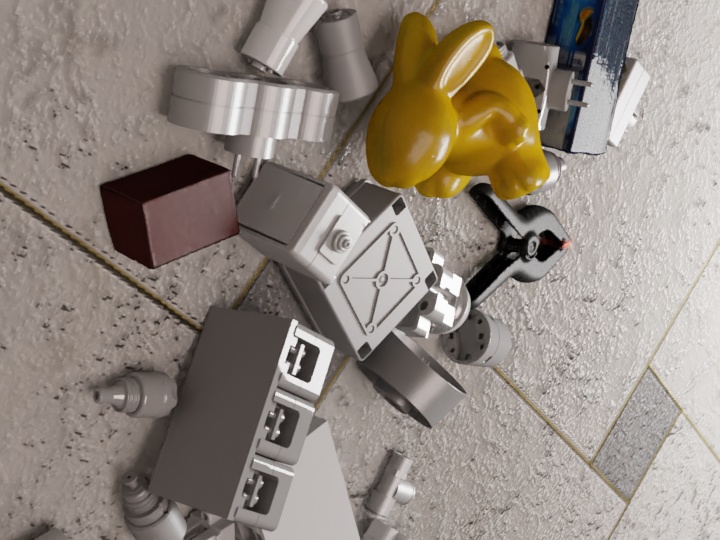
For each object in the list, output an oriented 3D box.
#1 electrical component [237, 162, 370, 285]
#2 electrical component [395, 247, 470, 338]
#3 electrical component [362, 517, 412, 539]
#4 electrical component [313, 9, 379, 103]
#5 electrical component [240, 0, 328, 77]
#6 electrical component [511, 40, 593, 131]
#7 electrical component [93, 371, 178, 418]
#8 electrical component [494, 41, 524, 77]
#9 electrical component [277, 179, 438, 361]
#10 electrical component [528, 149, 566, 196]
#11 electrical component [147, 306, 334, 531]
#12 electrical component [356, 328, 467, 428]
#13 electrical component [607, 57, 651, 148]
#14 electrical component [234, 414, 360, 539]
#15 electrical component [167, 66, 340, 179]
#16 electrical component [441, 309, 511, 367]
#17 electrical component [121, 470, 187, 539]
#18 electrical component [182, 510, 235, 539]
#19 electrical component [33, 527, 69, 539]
[{"bbox_3d":[-0.044,-0.036,0.810,0.061,0.096,0.061,-58,137,-9],"label":"electrical component"},{"bbox_3d":[0.064,0.026,0.976,0.057,0.058,0.078,30,68,-49],"label":"electrical component"},{"bbox_3d":[0.027,0.284,1.054,0.078,0.058,0.057,42,73,-46],"label":"electrical component"},{"bbox_3d":[-0.013,-0.167,0.826,0.044,0.044,0.065,-33,123,-32],"label":"electrical component"},{"bbox_3d":[-0.058,-0.174,0.778,0.044,0.044,0.065,28,91,-48],"label":"electrical component"},{"bbox_3d":[0.173,-0.167,0.989,0.043,0.079,0.077,-35,135,-67],"label":"electrical component"},{"bbox_3d":[-0.167,0.092,0.790,0.061,0.035,0.035,5,103,-44],"label":"electrical component"},{"bbox_3d":[0.115,-0.183,0.947,0.048,0.048,0.062,-38,121,-28],"label":"electrical component"},{"bbox_3d":[0.000,0.000,0.901,0.108,0.056,0.108,-46,134,-22],"label":"electrical component"},{"bbox_3d":[0.176,-0.097,1.047,0.062,0.043,0.043,-16,119,-41],"label":"electrical component"},{"bbox_3d":[-0.087,0.112,0.816,0.062,0.089,0.150,32,70,-48],"label":"electrical component"},{"bbox_3d":[0.047,0.093,0.963,0.064,0.099,0.099,-48,135,-11],"label":"electrical component"},{"bbox_3d":[0.261,-0.166,1.100,0.076,0.047,0.083,29,86,-48],"label":"electrical component"},{"bbox_3d":[-0.065,0.196,0.919,0.089,0.062,0.150,-35,129,-30],"label":"electrical component"},{"bbox_3d":[-0.078,-0.102,0.780,0.138,0.052,0.073,-2,109,-45],"label":"electrical component"},{"bbox_3d":[0.115,0.068,1.051,0.047,0.055,0.055,18,94,-52],"label":"electrical component"},{"bbox_3d":[-0.163,0.184,0.829,0.040,0.040,0.078,-40,132,-26],"label":"electrical component"},{"bbox_3d":[-0.135,0.229,0.875,0.055,0.048,0.066,-24,124,-46],"label":"electrical component"},{"bbox_3d":[-0.243,0.223,0.763,0.081,0.043,0.043,-29,126,-34],"label":"electrical component"}]
